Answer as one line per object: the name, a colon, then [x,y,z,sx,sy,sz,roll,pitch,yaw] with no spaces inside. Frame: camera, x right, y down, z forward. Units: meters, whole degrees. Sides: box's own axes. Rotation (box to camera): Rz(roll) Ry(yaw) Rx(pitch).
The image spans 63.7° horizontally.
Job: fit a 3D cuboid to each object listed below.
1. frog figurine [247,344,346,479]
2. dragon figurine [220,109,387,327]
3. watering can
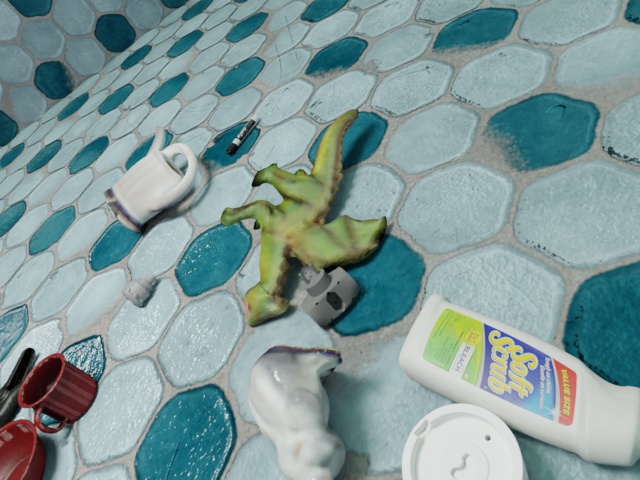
frog figurine: [-0.030,0.204,0.573,0.135,0.122,0.163,-42,33,54]
dragon figurine: [0.003,-0.042,0.826,0.245,0.120,0.414,34,76,32]
watering can: [-0.392,-0.148,1.190,0.225,0.102,0.353,-41,40,-4]
